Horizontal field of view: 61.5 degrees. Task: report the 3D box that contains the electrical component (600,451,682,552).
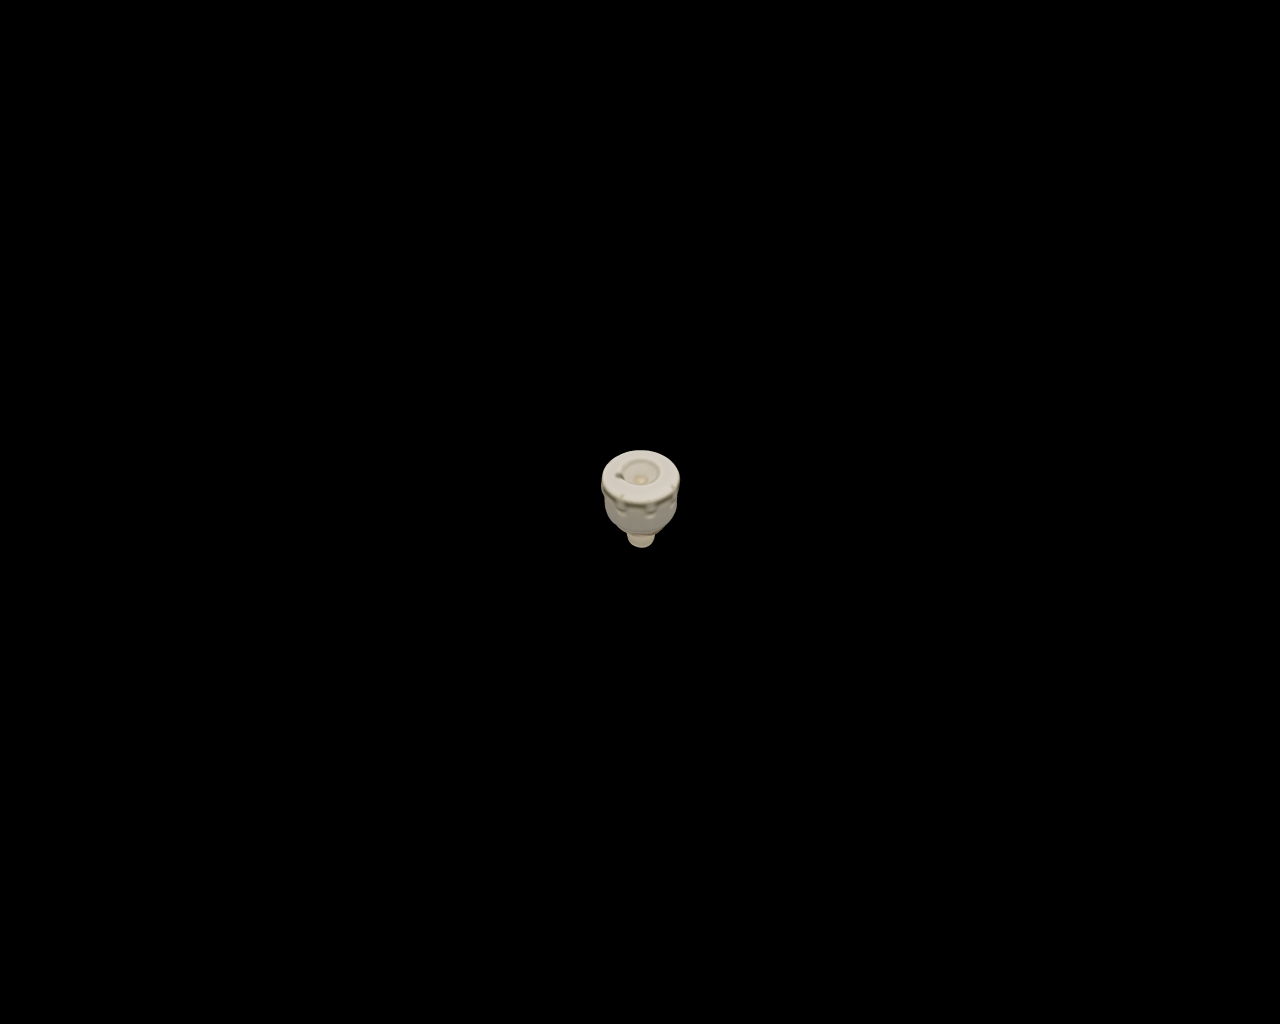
[{"bbox_3d":[0.001,-0.003,0.650,0.048,0.048,0.062,0,-45,0],"label":"electrical component"}]
